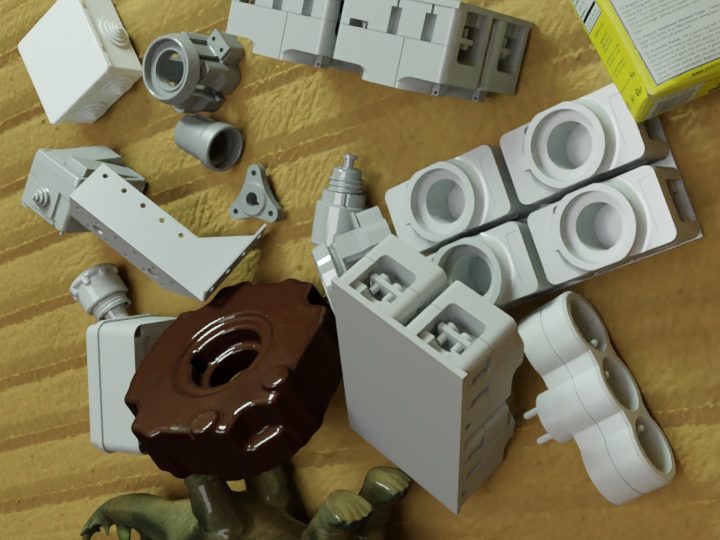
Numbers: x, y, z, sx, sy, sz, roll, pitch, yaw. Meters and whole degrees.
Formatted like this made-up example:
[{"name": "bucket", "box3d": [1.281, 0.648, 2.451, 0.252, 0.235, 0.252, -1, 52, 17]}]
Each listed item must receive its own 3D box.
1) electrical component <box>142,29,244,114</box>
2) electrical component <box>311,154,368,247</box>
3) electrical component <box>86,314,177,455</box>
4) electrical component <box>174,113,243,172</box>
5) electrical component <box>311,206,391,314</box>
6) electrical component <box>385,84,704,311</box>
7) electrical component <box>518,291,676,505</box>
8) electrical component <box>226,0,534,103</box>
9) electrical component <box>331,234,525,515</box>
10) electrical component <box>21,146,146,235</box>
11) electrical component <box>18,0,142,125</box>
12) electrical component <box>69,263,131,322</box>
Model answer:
[{"name": "electrical component", "box3d": [-0.141, -0.164, 0.888, 0.078, 0.057, 0.058, -44, 70, 28]}, {"name": "electrical component", "box3d": [-0.013, -0.049, 0.819, 0.040, 0.040, 0.078, 15, 101, 33]}, {"name": "electrical component", "box3d": [-0.188, 0.097, 0.927, 0.057, 0.078, 0.113, 0, 94, 31]}, {"name": "electrical component", "box3d": [-0.127, -0.108, 0.893, 0.046, 0.040, 0.040, 29, 109, 35]}, {"name": "electrical component", "box3d": [0.000, 0.000, 0.777, 0.057, 0.058, 0.078, -21, 73, -4]}, {"name": "electrical component", "box3d": [0.116, -0.038, 0.720, 0.186, 0.060, 0.105, -24, 80, 33]}, {"name": "electrical component", "box3d": [0.143, 0.091, 0.715, 0.074, 0.052, 0.138, -34, 75, 31]}, {"name": "electrical component", "box3d": [0.010, -0.165, 0.755, 0.186, 0.105, 0.060, 20, 105, 32]}, {"name": "electrical component", "box3d": [0.046, 0.071, 0.718, 0.105, 0.060, 0.186, 36, 153, 26]}, {"name": "electrical component", "box3d": [-0.245, -0.072, 0.941, 0.062, 0.096, 0.061, 34, 111, 28]}, {"name": "electrical component", "box3d": [-0.249, -0.188, 0.964, 0.100, 0.048, 0.099, -35, 74, 31]}, {"name": "electrical component", "box3d": [-0.228, 0.028, 0.970, 0.048, 0.048, 0.062, -42, 78, 29]}]
